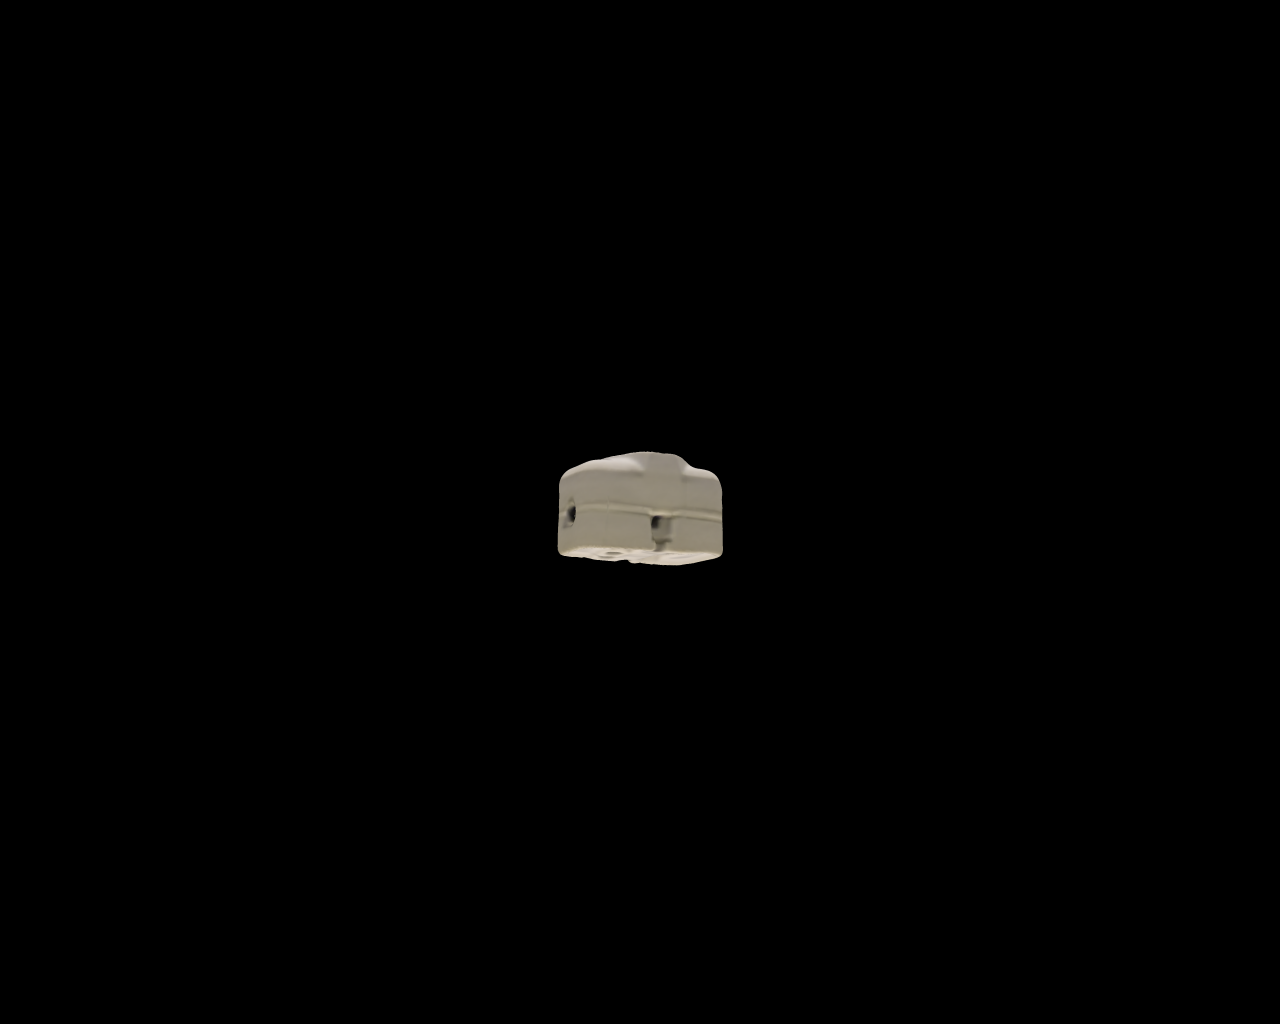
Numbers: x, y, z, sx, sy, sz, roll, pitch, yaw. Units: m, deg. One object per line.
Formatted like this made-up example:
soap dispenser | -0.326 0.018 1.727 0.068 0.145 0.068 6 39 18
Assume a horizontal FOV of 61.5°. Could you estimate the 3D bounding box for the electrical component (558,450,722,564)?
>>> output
electrical component | 0.001 -0.003 0.650 0.095 0.059 0.053 5 -11 -28
